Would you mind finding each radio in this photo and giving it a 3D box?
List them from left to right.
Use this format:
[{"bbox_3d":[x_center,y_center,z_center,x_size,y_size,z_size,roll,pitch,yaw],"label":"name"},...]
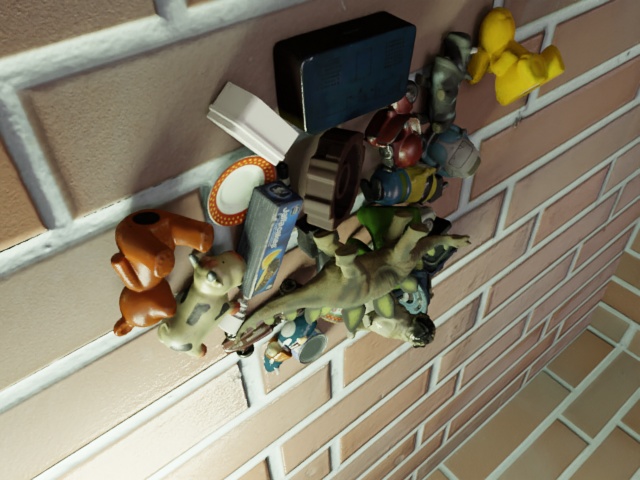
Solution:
[{"bbox_3d":[0.042,-0.260,0.837,0.229,0.073,0.131,-27,138,-27],"label":"radio"}]

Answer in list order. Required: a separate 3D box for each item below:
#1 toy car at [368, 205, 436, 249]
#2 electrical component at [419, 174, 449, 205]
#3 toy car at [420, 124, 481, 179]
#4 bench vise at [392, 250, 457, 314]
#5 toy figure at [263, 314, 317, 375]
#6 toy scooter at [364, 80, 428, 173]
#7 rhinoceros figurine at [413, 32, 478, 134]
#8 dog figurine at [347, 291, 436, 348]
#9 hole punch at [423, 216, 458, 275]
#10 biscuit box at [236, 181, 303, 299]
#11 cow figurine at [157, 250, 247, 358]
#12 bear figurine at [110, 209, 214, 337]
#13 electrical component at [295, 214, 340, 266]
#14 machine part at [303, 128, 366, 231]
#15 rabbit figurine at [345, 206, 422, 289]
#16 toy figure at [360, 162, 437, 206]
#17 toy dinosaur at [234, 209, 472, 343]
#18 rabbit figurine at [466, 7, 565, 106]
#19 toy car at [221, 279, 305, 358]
[{"bbox_3d":[0.174,-0.006,1.192,0.202,0.074,0.056,-44,123,-9],"label":"toy car"},{"bbox_3d":[0.262,-0.120,1.235,0.094,0.021,0.063,-33,140,-22],"label":"electrical component"},{"bbox_3d":[0.289,-0.176,1.148,0.109,0.103,0.161,-55,142,7],"label":"toy car"},{"bbox_3d":[0.212,0.110,1.305,0.240,0.129,0.223,-23,133,-39],"label":"bench vise"},{"bbox_3d":[-0.071,0.215,1.138,0.057,0.064,0.154,41,92,-14],"label":"toy figure"},{"bbox_3d":[0.134,-0.188,0.983,0.135,0.075,0.183,-49,144,-25],"label":"toy scooter"},{"bbox_3d":[0.242,-0.293,1.019,0.112,0.073,0.190,-24,136,-30],"label":"rhinoceros figurine"},{"bbox_3d":[0.160,0.149,1.197,0.190,0.172,0.121,9,158,-24],"label":"dog figurine"},{"bbox_3d":[0.246,0.006,1.240,0.142,0.116,0.092,-46,127,-10],"label":"hole punch"},{"bbox_3d":[-0.094,0.001,0.905,0.059,0.063,0.202,-21,142,-46],"label":"biscuit box"},{"bbox_3d":[-0.195,0.098,0.890,0.195,0.086,0.127,-52,150,2],"label":"cow figurine"},{"bbox_3d":[-0.235,0.059,0.773,0.120,0.132,0.195,-34,138,-51],"label":"bear figurine"},{"bbox_3d":[-0.002,-0.003,1.032,0.075,0.048,0.119,-37,142,-16],"label":"electrical component"},{"bbox_3d":[0.025,-0.105,0.910,0.179,0.056,0.179,16,90,-75],"label":"machine part"},{"bbox_3d":[0.131,0.016,1.091,0.121,0.159,0.170,-74,164,-84],"label":"rabbit figurine"},{"bbox_3d":[0.161,-0.109,1.087,0.180,0.082,0.089,-19,130,-38],"label":"toy figure"},{"bbox_3d":[0.056,0.074,0.989,0.472,0.105,0.198,-15,123,-5],"label":"toy dinosaur"},{"bbox_3d":[0.364,-0.360,1.042,0.122,0.173,0.162,-31,-176,-23],"label":"rabbit figurine"},{"bbox_3d":[-0.104,0.160,1.065,0.202,0.053,0.089,-37,145,-20],"label":"toy car"}]
